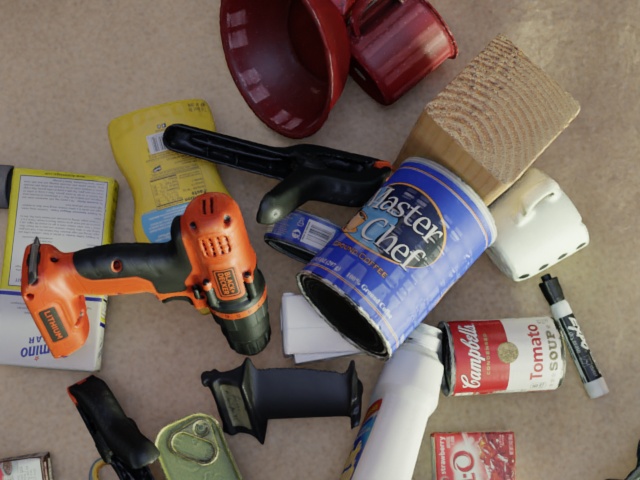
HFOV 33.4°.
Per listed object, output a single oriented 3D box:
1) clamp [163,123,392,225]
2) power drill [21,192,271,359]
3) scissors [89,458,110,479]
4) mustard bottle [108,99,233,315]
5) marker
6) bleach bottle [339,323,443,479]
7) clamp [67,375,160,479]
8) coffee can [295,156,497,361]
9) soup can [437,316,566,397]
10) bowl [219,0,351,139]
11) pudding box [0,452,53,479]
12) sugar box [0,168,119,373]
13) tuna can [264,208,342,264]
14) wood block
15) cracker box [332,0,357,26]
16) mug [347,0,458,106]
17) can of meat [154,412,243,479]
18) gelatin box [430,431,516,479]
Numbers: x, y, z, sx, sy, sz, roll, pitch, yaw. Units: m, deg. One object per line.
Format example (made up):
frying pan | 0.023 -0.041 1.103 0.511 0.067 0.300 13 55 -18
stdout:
clamp | -0.025 -0.063 0.940 0.165 0.209 0.036 35 117 36
power drill | -0.139 0.046 0.885 0.187 0.184 0.057 -11 45 0
scissors | -0.141 0.270 0.905 0.096 0.016 0.202 -37 67 -23
mustard bottle | -0.123 -0.026 0.965 0.096 0.058 0.191 -15 82 -11
marker | 0.233 0.087 0.986 0.020 0.020 0.121 -22 82 -7
bleach bottle | 0.052 0.194 0.920 0.068 0.102 0.251 20 78 -2
clamp | -0.166 0.180 0.904 0.039 0.172 0.120 -18 121 -24
coffee can | 0.064 0.015 0.885 0.103 0.103 0.140 43 73 4
soup can | 0.160 0.104 0.955 0.102 0.068 0.068 -2 81 -5
bowl | -0.022 -0.176 0.960 0.055 0.162 0.162 -27 82 -32
pudding box | -0.286 0.237 0.922 0.113 0.039 0.090 -8 83 -5
sugar box | -0.235 0.028 0.957 0.093 0.048 0.176 5 84 -3
tuna can | -0.006 0.001 0.953 0.086 0.086 0.034 23 81 1
wood block | 0.134 -0.084 0.913 0.090 0.206 0.090 43 81 4
cracker box | -0.019 -0.322 1.013 0.214 0.072 0.164 35 80 3
mug | 0.063 -0.185 0.977 0.081 0.117 0.093 -41 54 -4
can of meat | -0.098 0.200 0.916 0.057 0.084 0.102 -24 83 -7
gelatin box | 0.138 0.216 0.954 0.073 0.030 0.089 -1 80 -3
